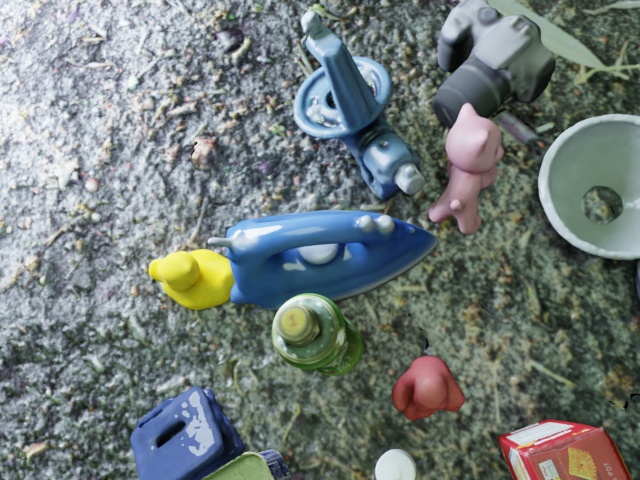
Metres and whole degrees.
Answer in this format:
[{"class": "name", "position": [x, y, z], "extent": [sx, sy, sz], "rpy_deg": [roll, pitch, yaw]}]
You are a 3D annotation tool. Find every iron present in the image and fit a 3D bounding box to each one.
[{"class": "iron", "position": [0.006, 0.002, 0.653], "extent": [0.258, 0.141, 0.118], "rpy_deg": [-10, 73, 8]}]

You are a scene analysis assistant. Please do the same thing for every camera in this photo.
[{"class": "camera", "position": [0.192, -0.211, 0.699], "extent": [0.137, 0.101, 0.143], "rpy_deg": [-45, 71, -4]}]

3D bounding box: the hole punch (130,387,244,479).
[{"class": "hole punch", "position": [-0.159, 0.229, 0.647], "extent": [0.108, 0.091, 0.101], "rpy_deg": [-37, 71, -1]}]

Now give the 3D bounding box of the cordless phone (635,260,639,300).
[{"class": "cordless phone", "position": [0.399, 0.042, 0.544], "extent": [0.147, 0.185, 0.094], "rpy_deg": [-1, 74, 11]}]

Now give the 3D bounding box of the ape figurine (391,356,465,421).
[{"class": "ape figurine", "position": [0.117, 0.161, 0.613], "extent": [0.077, 0.092, 0.076], "rpy_deg": [17, 78, 15]}]

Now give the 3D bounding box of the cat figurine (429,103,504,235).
[{"class": "cat figurine", "position": [0.171, -0.084, 0.659], "extent": [0.067, 0.118, 0.128], "rpy_deg": [17, 78, 15]}]

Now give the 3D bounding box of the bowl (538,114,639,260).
[{"class": "bowl", "position": [0.327, -0.051, 0.642], "extent": [0.167, 0.075, 0.167], "rpy_deg": [-3, 74, 10]}]

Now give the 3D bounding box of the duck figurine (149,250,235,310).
[{"class": "duck figurine", "position": [-0.158, 0.043, 0.702], "extent": [0.104, 0.086, 0.077], "rpy_deg": [5, 75, 12]}]

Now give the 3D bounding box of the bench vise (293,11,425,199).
[{"class": "bench vise", "position": [0.051, -0.154, 0.647], "extent": [0.207, 0.220, 0.121], "rpy_deg": [34, 83, 18]}]
